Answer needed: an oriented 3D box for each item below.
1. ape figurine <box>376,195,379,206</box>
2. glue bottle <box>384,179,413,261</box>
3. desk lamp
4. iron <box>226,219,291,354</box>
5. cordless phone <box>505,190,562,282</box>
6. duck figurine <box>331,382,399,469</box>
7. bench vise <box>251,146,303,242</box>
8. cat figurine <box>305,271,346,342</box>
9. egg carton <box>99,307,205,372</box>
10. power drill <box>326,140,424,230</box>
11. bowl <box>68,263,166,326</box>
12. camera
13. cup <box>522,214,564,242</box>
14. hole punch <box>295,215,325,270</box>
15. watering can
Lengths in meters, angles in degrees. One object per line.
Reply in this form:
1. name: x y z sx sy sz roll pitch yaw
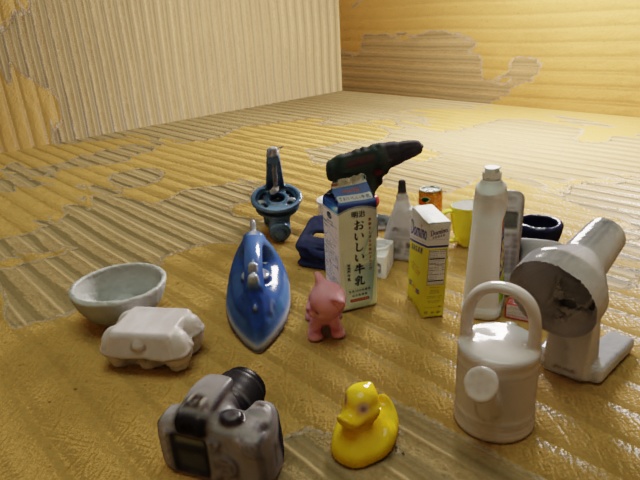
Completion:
1. ape figurine: 0.111 -0.116 1.483 0.077 0.092 0.076 12 27 33
2. glue bottle: 0.171 -0.042 1.186 0.078 0.173 0.037 7 24 24
3. desk lamp: 0.357 0.085 0.796 0.204 0.214 0.117 -22 29 -38
4. iron: -0.111 0.068 0.996 0.118 0.141 0.258 -5 22 -5
5. cordless phone: 0.376 0.003 1.033 0.147 0.185 0.094 3 23 14
6. duck figurine: 0.054 0.211 0.696 0.077 0.086 0.105 14 28 36
7. bench vise: -0.119 -0.127 1.370 0.122 0.220 0.206 -13 24 -22
8. cat figurine: 0.007 0.099 0.936 0.067 0.118 0.127 -5 22 -5
9. egg carton: -0.261 0.155 0.898 0.150 0.069 0.107 1 23 10
10. power drill: 0.130 -0.131 1.363 0.229 0.208 0.075 -3 22 0
11. bowl: -0.354 0.106 1.022 0.167 0.075 0.167 -3 22 1
12. camera: -0.106 0.211 0.699 0.142 0.101 0.137 5 24 19
13. cup: 0.419 0.007 1.137 0.118 0.095 0.091 -7 23 -9
14. hole punch: 0.011 0.004 1.203 0.108 0.091 0.101 8 25 25
15. watering can: 0.217 0.144 0.696 0.101 0.194 0.173 0 22 7
